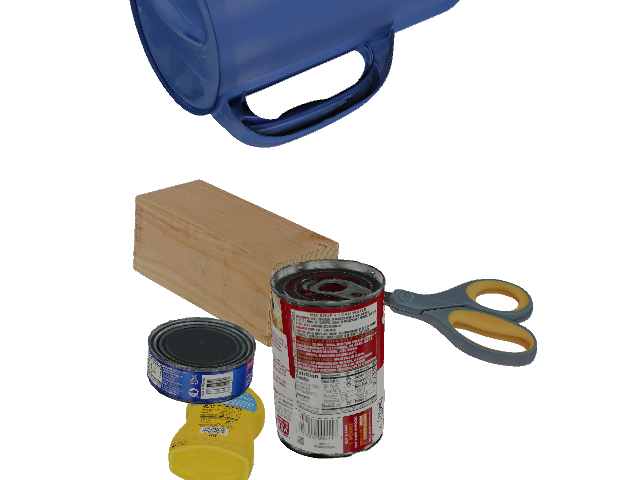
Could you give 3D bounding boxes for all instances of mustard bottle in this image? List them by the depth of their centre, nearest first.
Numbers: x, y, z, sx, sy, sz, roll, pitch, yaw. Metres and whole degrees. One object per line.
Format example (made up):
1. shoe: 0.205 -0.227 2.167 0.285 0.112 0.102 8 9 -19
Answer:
1. mustard bottle: -0.118 0.219 1.294 0.096 0.058 0.191 4 23 5

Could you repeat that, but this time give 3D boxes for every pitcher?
1. pitcher: -0.006 -0.181 0.789 0.242 0.149 0.145 -23 39 -26

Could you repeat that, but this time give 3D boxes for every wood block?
1. wood block: -0.090 0.018 1.077 0.206 0.090 0.090 25 30 37

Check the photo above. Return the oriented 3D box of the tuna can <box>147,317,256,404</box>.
1. tuna can: -0.095 0.095 0.852 0.086 0.034 0.086 6 23 -3

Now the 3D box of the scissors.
1. scissors: 0.080 0.041 0.839 0.202 0.016 0.096 23 40 20

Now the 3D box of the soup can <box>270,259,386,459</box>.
1. soup can: 0.005 0.070 0.639 0.068 0.102 0.068 -1 20 0
